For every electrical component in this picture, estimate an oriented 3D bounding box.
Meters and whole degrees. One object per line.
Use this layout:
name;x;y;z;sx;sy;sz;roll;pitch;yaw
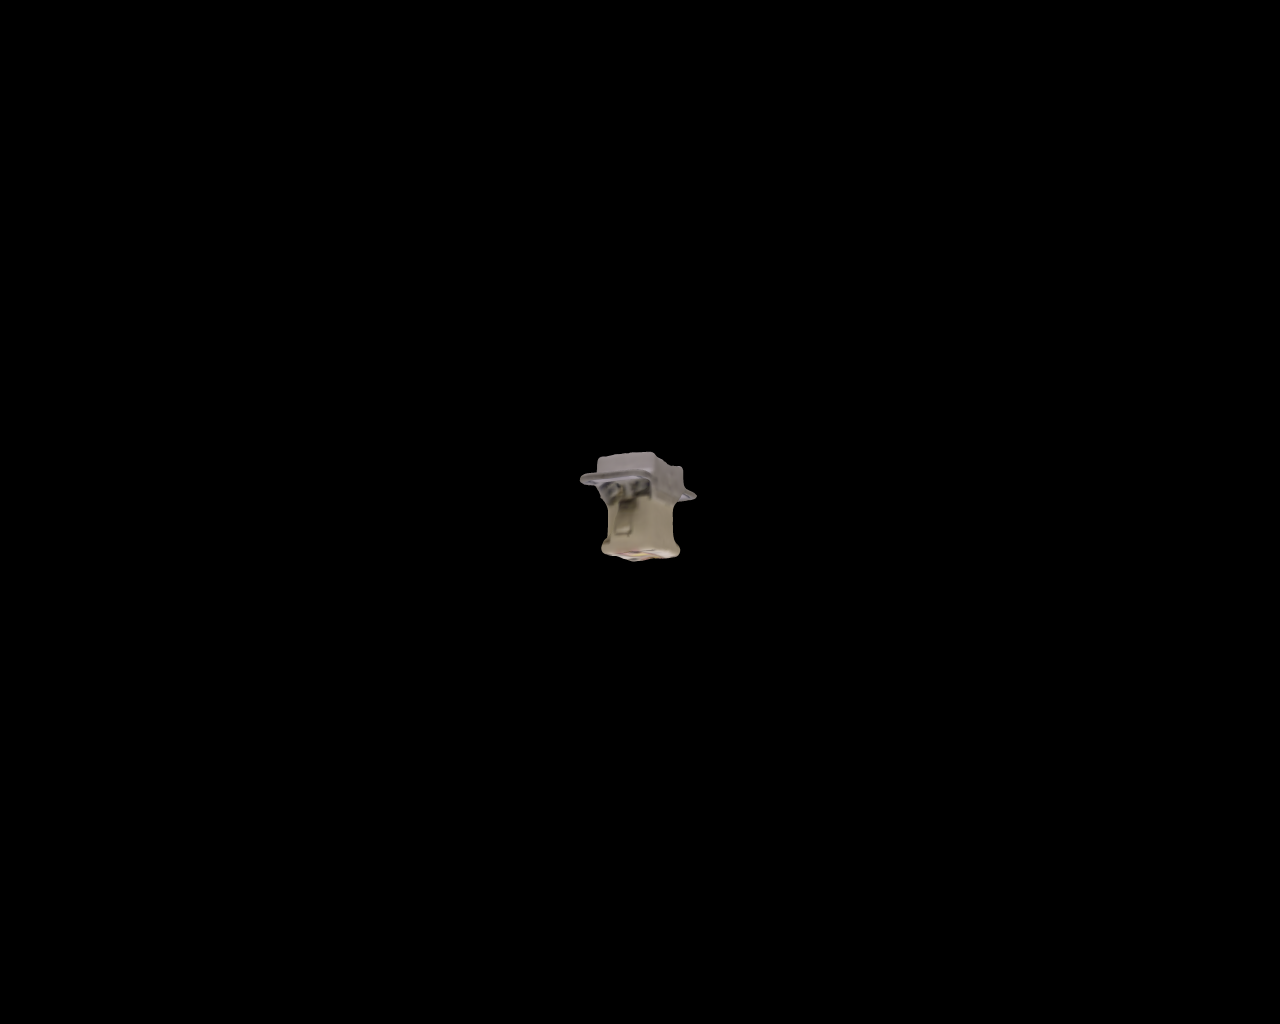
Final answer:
electrical component;0.001;-0.003;0.650;0.042;0.064;0.081;-6;-13;27
